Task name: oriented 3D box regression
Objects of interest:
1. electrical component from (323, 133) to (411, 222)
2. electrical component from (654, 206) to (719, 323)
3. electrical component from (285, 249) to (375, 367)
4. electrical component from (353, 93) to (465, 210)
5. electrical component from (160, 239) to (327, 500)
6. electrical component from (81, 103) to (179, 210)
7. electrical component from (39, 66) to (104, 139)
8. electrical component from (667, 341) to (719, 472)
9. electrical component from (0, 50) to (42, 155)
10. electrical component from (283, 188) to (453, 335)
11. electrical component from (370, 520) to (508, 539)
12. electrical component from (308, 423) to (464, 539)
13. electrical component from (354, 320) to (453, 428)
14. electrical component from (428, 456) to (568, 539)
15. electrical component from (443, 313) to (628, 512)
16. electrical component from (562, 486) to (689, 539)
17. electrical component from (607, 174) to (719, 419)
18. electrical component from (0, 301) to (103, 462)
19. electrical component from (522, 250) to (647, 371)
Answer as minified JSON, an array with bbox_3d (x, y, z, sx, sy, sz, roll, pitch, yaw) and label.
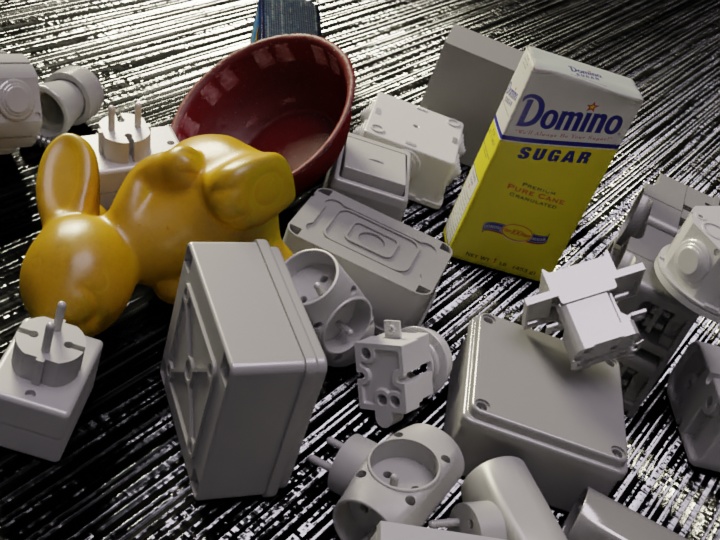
[{"bbox_3d":[0.005,-0.070,0.866,0.062,0.061,0.096,17,35,-7],"label":"electrical component"},{"bbox_3d":[0.245,-0.003,0.724,0.080,0.051,0.080,15,35,-11],"label":"electrical component"},{"bbox_3d":[-0.034,0.038,0.695,0.079,0.077,0.044,-45,52,-14],"label":"electrical component"},{"bbox_3d":[0.042,-0.108,0.948,0.100,0.048,0.099,20,34,-2],"label":"electrical component"},{"bbox_3d":[-0.071,0.056,0.613,0.056,0.108,0.108,0,40,-25],"label":"electrical component"},{"bbox_3d":[-0.169,-0.087,0.770,0.083,0.075,0.047,-11,45,-24],"label":"electrical component"},{"bbox_3d":[-0.231,-0.131,0.835,0.045,0.045,0.055,26,34,6],"label":"electrical component"},{"bbox_3d":[0.269,0.102,0.781,0.059,0.053,0.095,15,35,-10],"label":"electrical component"},{"bbox_3d":[-0.269,-0.120,0.771,0.051,0.080,0.080,-12,47,-46],"label":"electrical component"},{"bbox_3d":[0.000,0.000,0.772,0.113,0.057,0.078,26,35,6],"label":"electrical component"},{"bbox_3d":[0.071,0.189,0.537,0.150,0.061,0.089,12,49,-14],"label":"electrical component"},{"bbox_3d":[0.008,0.120,0.624,0.079,0.044,0.077,24,38,24],"label":"electrical component"},{"bbox_3d":[0.029,0.064,0.705,0.048,0.066,0.055,1,11,36],"label":"electrical component"},{"bbox_3d":[0.077,0.151,0.620,0.079,0.043,0.077,2,39,-26],"label":"electrical component"},{"bbox_3d":[0.114,0.093,0.707,0.109,0.056,0.108,19,34,-3],"label":"electrical component"},{"bbox_3d":[0.155,0.175,0.629,0.077,0.043,0.079,27,35,8],"label":"electrical component"},{"bbox_3d":[0.219,0.011,0.832,0.060,0.105,0.186,26,35,7],"label":"electrical component"},{"bbox_3d":[-0.172,0.052,0.590,0.047,0.076,0.065,18,34,-6],"label":"electrical component"},{"bbox_3d":[0.150,0.029,0.703,0.081,0.042,0.063,-17,63,-2],"label":"electrical component"}]
